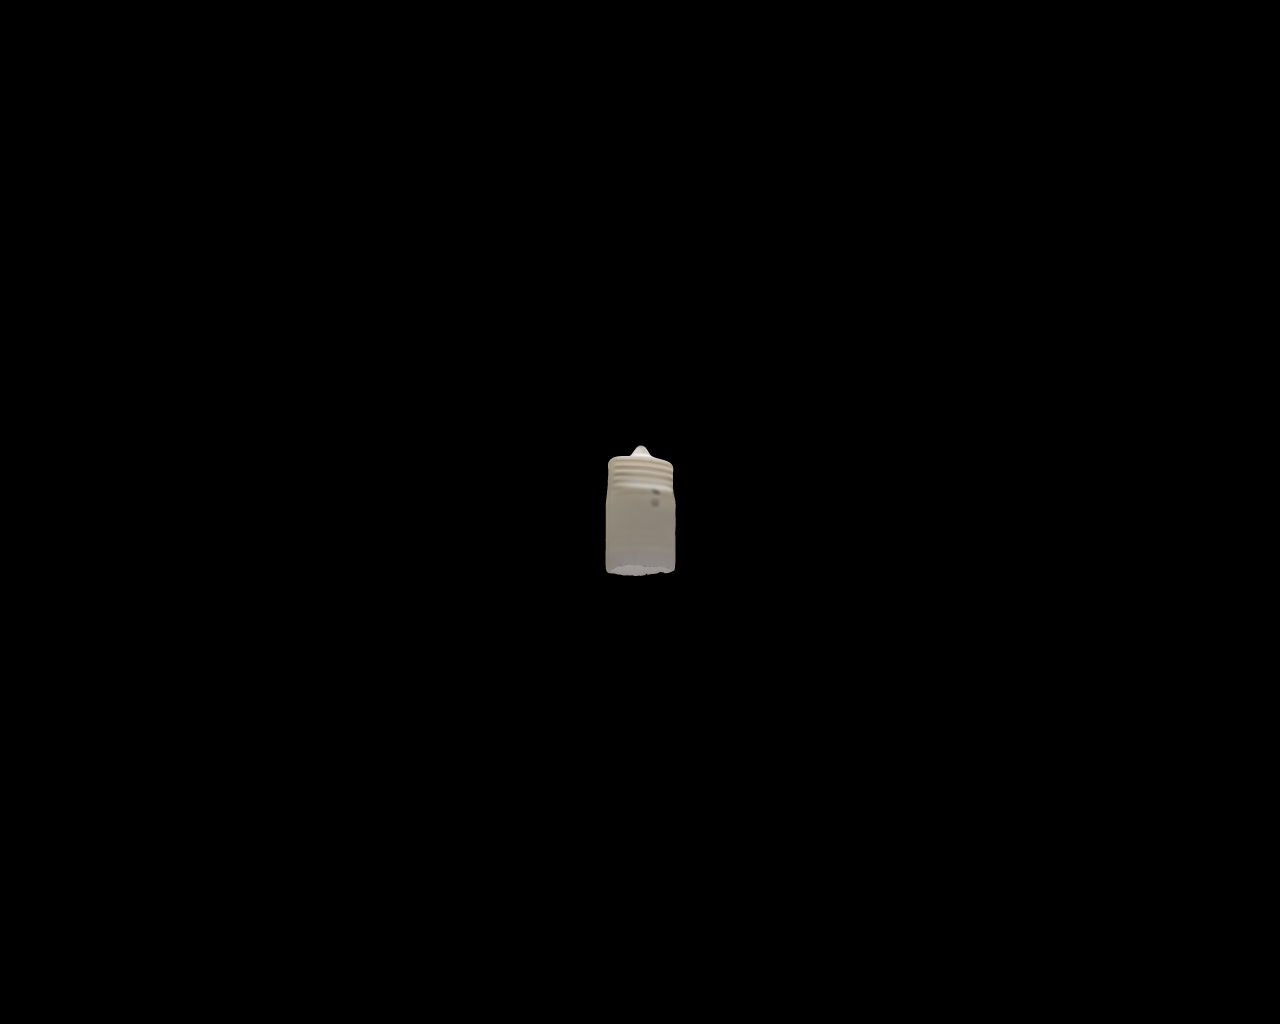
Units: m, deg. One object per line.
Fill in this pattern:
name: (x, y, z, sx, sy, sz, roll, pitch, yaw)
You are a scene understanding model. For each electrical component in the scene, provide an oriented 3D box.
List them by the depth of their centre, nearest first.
electrical component: (0.001, -0.003, 0.650, 0.043, 0.081, 0.043, 0, -12, 0)
